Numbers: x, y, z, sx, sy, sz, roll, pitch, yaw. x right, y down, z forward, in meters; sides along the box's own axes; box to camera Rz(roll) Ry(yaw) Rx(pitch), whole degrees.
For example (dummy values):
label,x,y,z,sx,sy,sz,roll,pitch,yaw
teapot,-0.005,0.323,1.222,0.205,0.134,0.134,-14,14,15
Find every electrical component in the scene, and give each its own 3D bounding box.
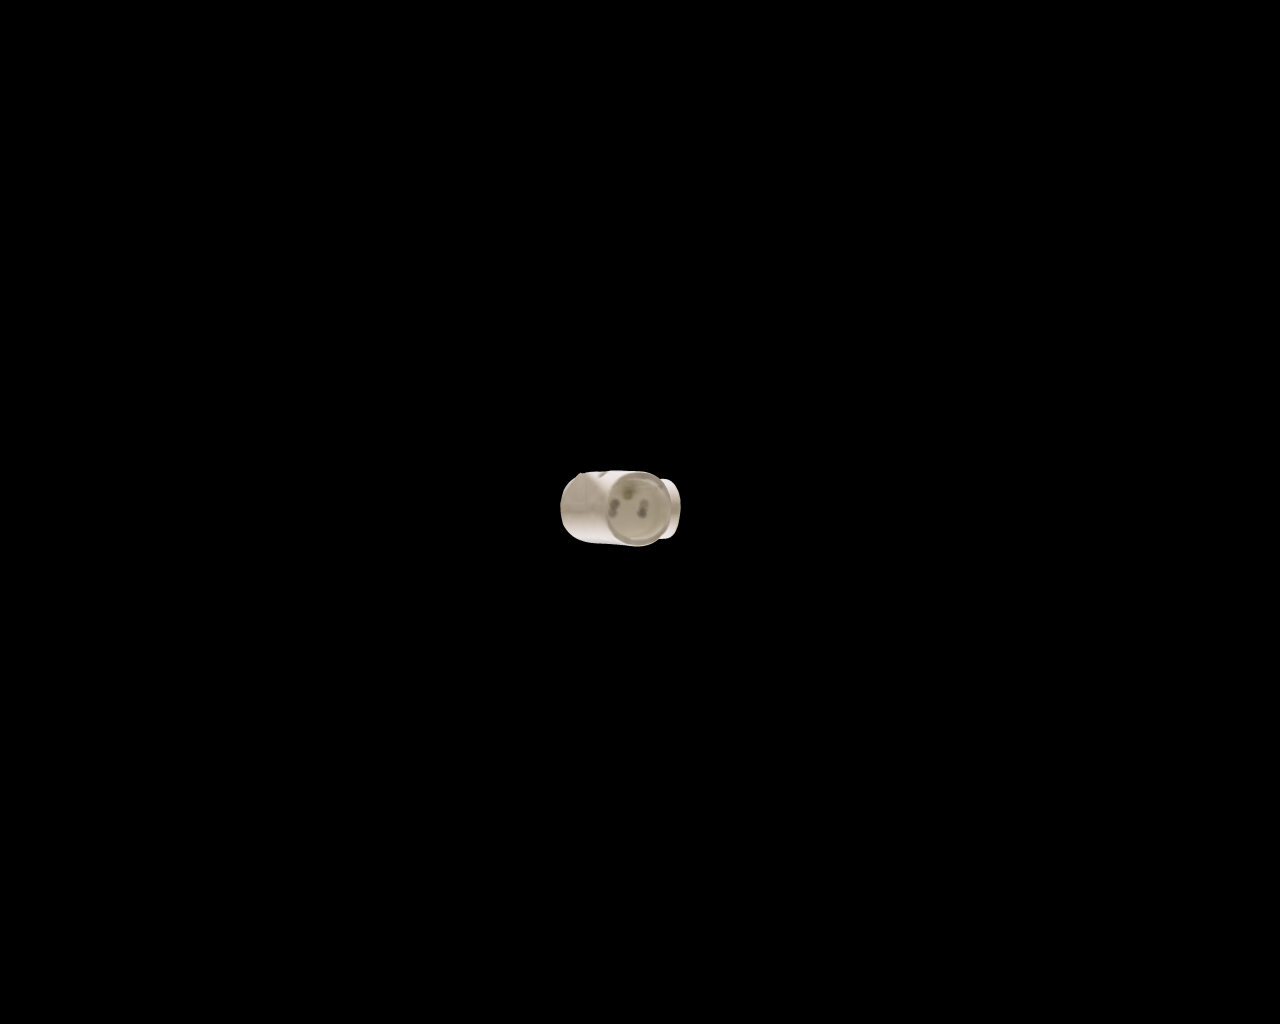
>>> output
label,x,y,z,sx,sy,sz,roll,pitch,yaw
electrical component,0.001,-0.003,0.650,0.079,0.044,0.077,0,0,-24
